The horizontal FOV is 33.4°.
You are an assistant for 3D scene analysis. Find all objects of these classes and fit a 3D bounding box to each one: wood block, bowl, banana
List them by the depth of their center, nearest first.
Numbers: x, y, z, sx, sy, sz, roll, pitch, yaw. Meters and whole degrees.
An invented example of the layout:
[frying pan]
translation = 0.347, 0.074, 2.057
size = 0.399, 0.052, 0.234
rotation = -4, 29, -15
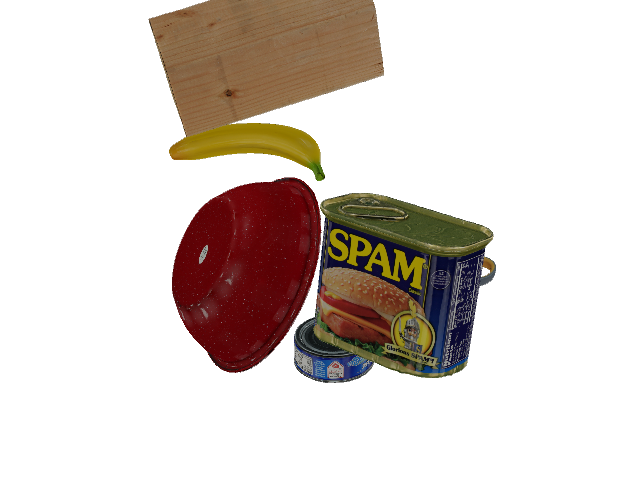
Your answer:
[bowl]
translation = -0.068, 0.018, 0.823
size = 0.055, 0.162, 0.162
rotation = 22, -12, -30
[wood block]
translation = -0.052, -0.189, 1.048
size = 0.206, 0.091, 0.090
rotation = -18, 46, -5
[banana]
translation = -0.082, -0.114, 1.282
size = 0.198, 0.037, 0.069
rotation = 8, 40, 16

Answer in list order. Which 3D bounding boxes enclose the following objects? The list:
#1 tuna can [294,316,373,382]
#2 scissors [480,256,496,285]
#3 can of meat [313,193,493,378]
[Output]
[tuna can]
translation = 0.014, 0.113, 1.132
size = 0.086, 0.034, 0.086
rotation = -1, 28, 0
[scissors]
translation = 0.123, 0.038, 1.261
size = 0.201, 0.016, 0.096
rotation = -11, 40, -36
[can of meat]
translation = 0.045, 0.026, 0.633
size = 0.102, 0.084, 0.057
rotation = 19, 23, 35
